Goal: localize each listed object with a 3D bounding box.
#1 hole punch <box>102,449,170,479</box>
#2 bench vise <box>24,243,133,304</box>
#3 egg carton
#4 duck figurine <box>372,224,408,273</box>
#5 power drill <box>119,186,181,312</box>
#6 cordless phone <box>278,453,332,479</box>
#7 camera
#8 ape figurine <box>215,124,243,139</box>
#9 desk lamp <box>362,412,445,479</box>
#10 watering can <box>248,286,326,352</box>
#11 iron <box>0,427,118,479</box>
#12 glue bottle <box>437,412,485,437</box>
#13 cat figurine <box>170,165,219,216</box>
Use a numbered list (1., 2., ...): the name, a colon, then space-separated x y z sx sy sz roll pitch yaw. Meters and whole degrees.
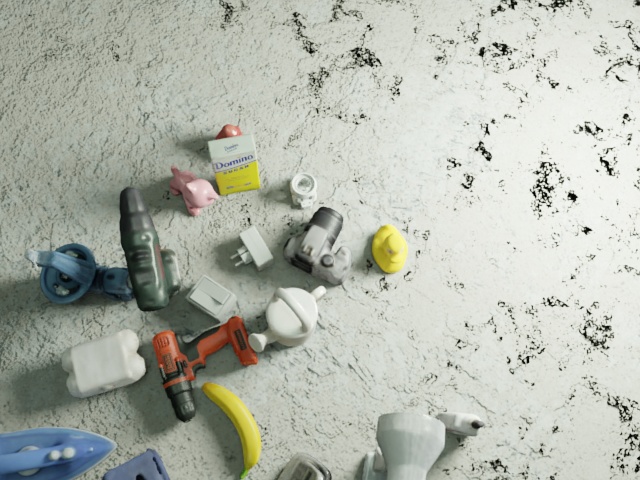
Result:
1. hole punch: -0.329 0.449 1.046 0.101 0.091 0.108 -29 76 -11
2. bench vise: -0.451 0.052 1.097 0.207 0.220 0.121 -11 73 -6
3. egg carton: -0.421 0.242 1.118 0.150 0.069 0.107 -18 74 -8
4. duck figurine: 0.152 0.011 1.213 0.077 0.086 0.104 -7 73 -5
5. power drill: -0.333 0.034 1.115 0.075 0.208 0.229 -14 74 -7
6. cordless phone: -0.039 0.459 1.009 0.094 0.185 0.148 27 73 6
7. camera: 0.011 0.004 1.200 0.143 0.101 0.137 26 73 5
8. ape figurine: -0.197 -0.222 1.264 0.076 0.092 0.078 22 73 4
9. desk lamp: 0.143 0.414 1.019 0.118 0.213 0.203 11 72 1
10. watering can: -0.058 0.150 1.101 0.101 0.194 0.173 27 73 6
11. iron: -0.513 0.394 1.027 0.258 0.141 0.118 -10 73 -6
12. glue bottle: 0.272 0.344 1.069 0.078 0.173 0.037 12 72 1
13. cat figurine: -0.270 -0.109 1.211 0.067 0.118 0.127 -42 79 -14
